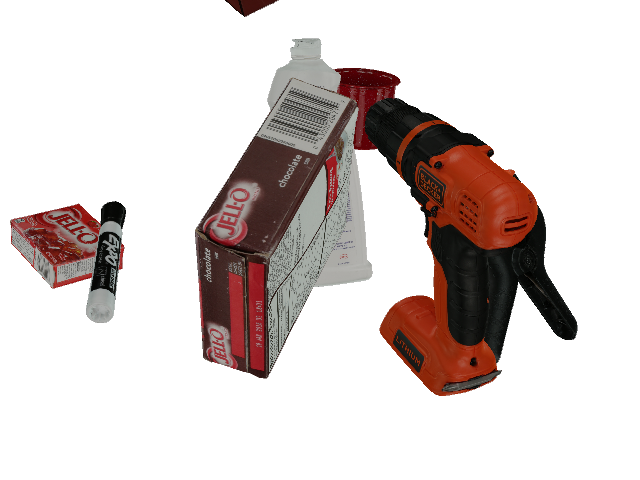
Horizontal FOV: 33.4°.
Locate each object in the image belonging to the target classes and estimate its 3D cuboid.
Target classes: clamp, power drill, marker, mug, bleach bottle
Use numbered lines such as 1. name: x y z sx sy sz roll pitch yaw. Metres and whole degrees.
1. clamp: 0.165 0.027 0.941 0.120 0.171 0.039 -24 8 -40
2. power drill: 0.082 0.004 0.782 0.057 0.188 0.185 -14 34 -20
3. marker: -0.153 0.012 0.765 0.020 0.020 0.121 0 39 -5
4. mug: 0.054 -0.164 1.314 0.093 0.081 0.117 17 26 28
5. bleach bottle: -0.002 -0.081 1.102 0.102 0.251 0.068 -6 14 -17

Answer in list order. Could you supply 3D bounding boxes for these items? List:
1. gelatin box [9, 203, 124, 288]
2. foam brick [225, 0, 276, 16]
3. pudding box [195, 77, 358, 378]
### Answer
1. gelatin box: -0.237 0.003 0.997 0.073 0.030 0.089 -16 40 -37
2. foam brick: -0.053 -0.244 0.941 0.078 0.051 0.053 -31 47 -14
3. pudding box: -0.019 -0.006 0.502 0.039 0.113 0.090 19 -40 13
